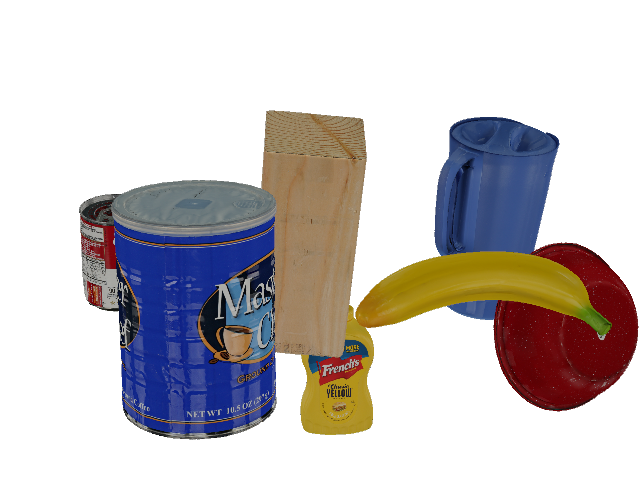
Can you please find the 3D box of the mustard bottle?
[{"bbox_3d":[0.022,0.160,1.409,0.096,0.192,0.058,-1,17,-5],"label":"mustard bottle"}]

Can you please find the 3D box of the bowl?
[{"bbox_3d":[0.243,0.083,0.997,0.161,0.162,0.055,0,1,-27],"label":"bowl"}]

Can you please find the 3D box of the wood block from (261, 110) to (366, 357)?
[{"bbox_3d":[-0.013,-0.004,0.981,0.090,0.206,0.091,5,29,-3],"label":"wood block"}]

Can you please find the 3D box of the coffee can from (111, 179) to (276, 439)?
[{"bbox_3d":[-0.079,0.041,0.688,0.103,0.140,0.103,0,18,0],"label":"coffee can"}]

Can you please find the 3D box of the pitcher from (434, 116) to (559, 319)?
[{"bbox_3d":[0.209,-0.023,1.344,0.149,0.243,0.145,3,26,-1],"label":"pitcher"}]

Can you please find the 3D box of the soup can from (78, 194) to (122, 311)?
[{"bbox_3d":[-0.209,0.013,1.088,0.068,0.102,0.068,2,26,-1],"label":"soup can"}]

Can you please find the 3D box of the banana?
[{"bbox_3d":[0.119,0.036,0.797,0.197,0.037,0.069,1,35,-11],"label":"banana"}]
